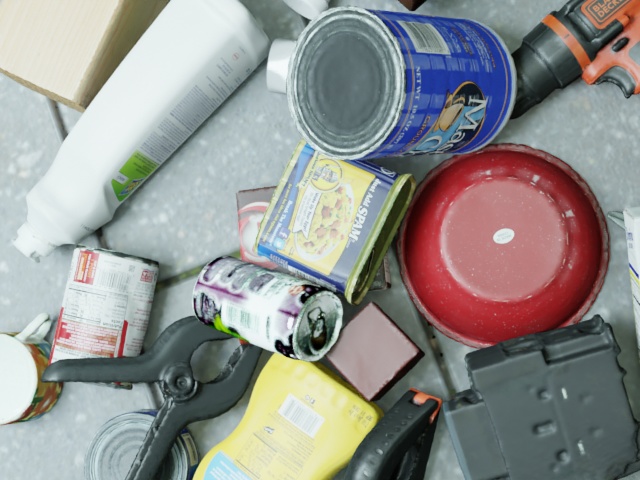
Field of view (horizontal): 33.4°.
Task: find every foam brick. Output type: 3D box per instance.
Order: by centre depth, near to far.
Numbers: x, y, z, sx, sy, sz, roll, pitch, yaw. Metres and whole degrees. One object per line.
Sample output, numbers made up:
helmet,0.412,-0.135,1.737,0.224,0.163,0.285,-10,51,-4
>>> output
foam brick,0.041,0.083,0.788,0.053,0.078,0.051,-44,78,2

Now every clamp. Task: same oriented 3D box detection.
clamp,0.034,0.208,0.769,0.036,0.164,0.209,19,64,30
clamp,-0.108,0.118,0.797,0.171,0.039,0.120,-22,99,-22

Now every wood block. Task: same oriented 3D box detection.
wood block,-0.174,-0.209,0.847,0.091,0.090,0.206,24,88,10

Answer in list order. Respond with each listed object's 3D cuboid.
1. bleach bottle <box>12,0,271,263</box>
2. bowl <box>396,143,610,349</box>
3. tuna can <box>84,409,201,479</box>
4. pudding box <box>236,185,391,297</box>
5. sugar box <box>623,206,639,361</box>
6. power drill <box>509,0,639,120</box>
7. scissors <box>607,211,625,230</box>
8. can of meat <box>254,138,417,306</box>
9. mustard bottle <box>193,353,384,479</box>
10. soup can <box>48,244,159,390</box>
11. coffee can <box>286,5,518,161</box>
bleach bottle,-0.147,-0.085,0.822,0.068,0.102,0.251,42,91,16
bowl,0.136,0.002,0.794,0.162,0.055,0.162,-1,84,8
tuna can,-0.138,0.175,0.829,0.086,0.033,0.086,-1,84,9
pudding box,-0.005,0.001,0.824,0.113,0.039,0.090,-7,83,8
sugar box,0.270,0.059,0.747,0.093,0.048,0.176,-7,100,7
power drill,0.237,-0.104,0.788,0.184,0.057,0.188,-40,81,8
scissors,0.317,0.020,0.782,0.096,0.016,0.202,-44,81,5
can of meat,0.010,-0.016,0.774,0.084,0.057,0.102,25,88,14
mustard bottle,-0.041,0.182,0.800,0.096,0.058,0.191,34,90,17
soup can,-0.168,0.060,0.828,0.068,0.068,0.102,11,85,10
coffee can,0.060,-0.110,0.758,0.103,0.140,0.103,6,99,41
